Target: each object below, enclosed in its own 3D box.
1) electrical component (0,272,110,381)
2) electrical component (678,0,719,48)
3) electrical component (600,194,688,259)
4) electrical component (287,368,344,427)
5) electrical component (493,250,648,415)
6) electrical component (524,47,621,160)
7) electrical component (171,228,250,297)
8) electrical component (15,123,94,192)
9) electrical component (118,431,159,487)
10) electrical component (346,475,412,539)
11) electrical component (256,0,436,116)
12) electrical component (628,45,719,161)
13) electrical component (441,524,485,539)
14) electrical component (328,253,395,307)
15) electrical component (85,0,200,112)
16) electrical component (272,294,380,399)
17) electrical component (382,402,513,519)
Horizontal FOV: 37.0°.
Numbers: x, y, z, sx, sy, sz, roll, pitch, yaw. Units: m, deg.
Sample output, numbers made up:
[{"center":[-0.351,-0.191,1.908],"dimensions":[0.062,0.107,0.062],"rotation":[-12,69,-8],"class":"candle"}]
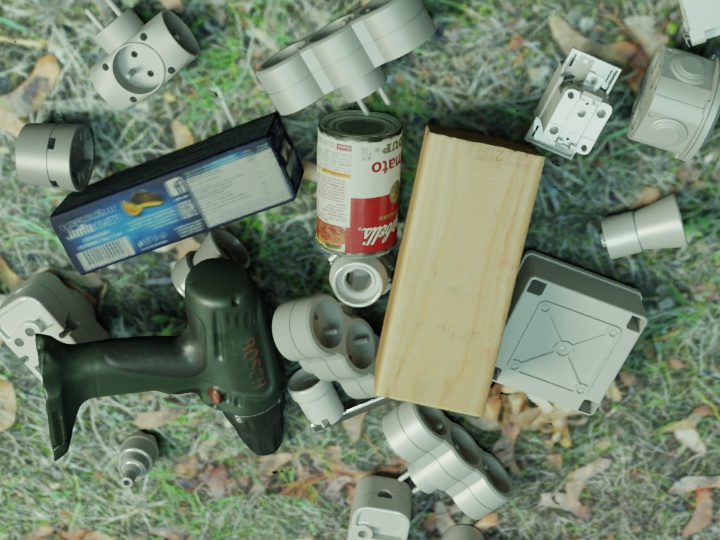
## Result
[{"center":[-0.269,0.053,0.948],"dimensions":[0.054,0.059,0.095],"rotation":[-31,111,18],"class":"electrical component"},{"center":[0.265,-0.197,0.788],"dimensions":[0.064,0.042,0.081],"rotation":[-16,115,16],"class":"electrical component"},{"center":[0.229,-0.033,0.876],"dimensions":[0.065,0.044,0.044],"rotation":[-15,115,17],"class":"electrical component"},{"center":[-0.039,0.114,0.973],"dimensions":[0.040,0.040,0.046],"rotation":[-19,119,14],"class":"electrical component"},{"center":[0.170,0.054,0.915],"dimensions":[0.109,0.056,0.108],"rotation":[20,117,-6],"class":"electrical component"},{"center":[0.163,-0.122,0.822],"dimensions":[0.042,0.063,0.081],"rotation":[22,117,-6],"class":"electrical component"},{"center":[-0.128,-0.003,0.917],"dimensions":[0.045,0.045,0.055],"rotation":[43,113,-16],"class":"electrical component"},{"center":[-0.249,-0.093,0.876],"dimensions":[0.047,0.055,0.055],"rotation":[5,117,6],"class":"electrical component"},{"center":[-0.211,0.180,1.007],"dimensions":[0.035,0.061,0.035],"rotation":[2,117,4],"class":"electrical component"},{"center":[0.017,0.246,1.024],"dimensions":[0.054,0.059,0.095],"rotation":[9,117,0],"class":"electrical component"},{"center":[-0.003,-0.153,0.825],"dimensions":[0.138,0.052,0.073],"rotation":[-25,112,16],"class":"electrical component"},{"center":[0.238,-0.126,0.806],"dimensions":[0.051,0.080,0.080],"rotation":[18,117,1],"class":"electrical component"},{"center":[0.087,0.296,1.035],"dimensions":[0.043,0.077,0.079],"rotation":[40,114,-15],"class":"electrical component"},{"center":[0.000,0.000,0.901],"dimensions":[0.066,0.055,0.048],"rotation":[42,113,-16],"class":"electrical component"},{"center":[-0.179,-0.175,0.832],"dimensions":[0.077,0.044,0.079],"rotation":[-32,111,19],"class":"electrical component"},{"center":[-0.029,0.069,0.922],"dimensions":[0.074,0.052,0.138],"rotation":[-11,147,37],"class":"electrical component"},{"center":[0.069,0.181,0.990],"dimensions":[0.074,0.052,0.138],"rotation":[-39,109,23],"class":"electrical component"}]
